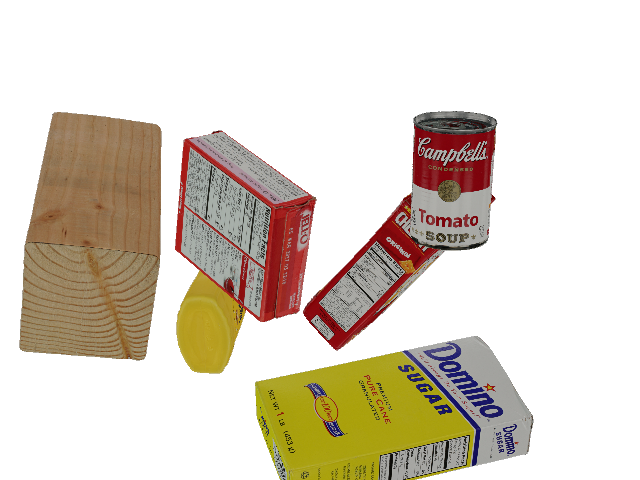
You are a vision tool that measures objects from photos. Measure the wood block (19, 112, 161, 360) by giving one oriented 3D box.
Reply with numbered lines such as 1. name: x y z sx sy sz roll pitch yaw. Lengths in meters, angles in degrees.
1. wood block: -0.170 -0.010 0.809 0.090 0.091 0.206 6 30 -12

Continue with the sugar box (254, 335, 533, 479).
1. sugar box: 0.050 0.124 0.754 0.176 0.048 0.093 -13 38 -12

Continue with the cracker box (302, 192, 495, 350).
1. cracker box: 0.091 0.017 1.270 0.214 0.072 0.163 -49 -9 34

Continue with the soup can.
1. soup can: 0.108 -0.050 0.883 0.068 0.102 0.068 1 20 0

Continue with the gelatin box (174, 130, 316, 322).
1. gelatin box: -0.043 -0.009 0.587 0.030 0.073 0.089 -18 39 -37

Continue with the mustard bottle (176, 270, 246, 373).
1. mustard bottle: -0.103 0.052 1.148 0.058 0.096 0.191 2 29 9
